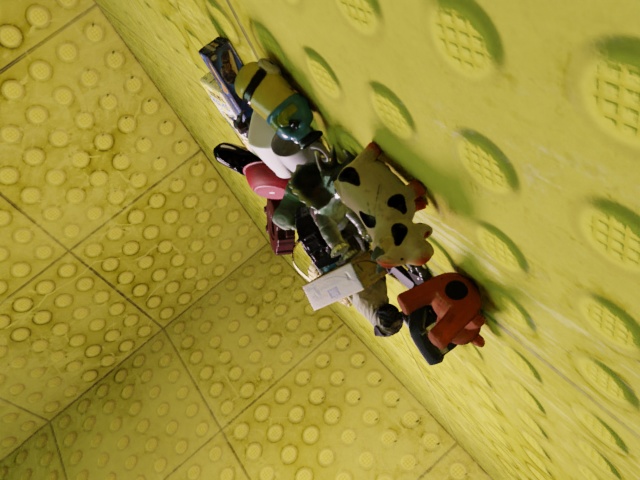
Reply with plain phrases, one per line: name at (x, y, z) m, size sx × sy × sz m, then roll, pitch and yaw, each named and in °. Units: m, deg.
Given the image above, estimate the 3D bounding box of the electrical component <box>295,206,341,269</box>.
electrical component at (-0.003, -0.004, 1.225) m, size 0.134 × 0.058 × 0.115 m, roll 54°, pitch -159°, yaw -36°

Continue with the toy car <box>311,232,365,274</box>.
toy car at (0.055, 0.026, 1.339) m, size 0.103 × 0.161 × 0.109 m, roll -32°, pitch 89°, yaw 43°

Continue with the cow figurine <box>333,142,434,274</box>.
cow figurine at (0.095, -0.039, 0.797) m, size 0.195 × 0.127 × 0.085 m, roll 49°, pitch 175°, yaw 25°

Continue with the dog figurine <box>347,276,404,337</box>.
dog figurine at (0.146, 0.144, 1.316) m, size 0.191 × 0.172 × 0.121 m, roll 49°, pitch 131°, yaw 18°

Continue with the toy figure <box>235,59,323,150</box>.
toy figure at (-0.073, -0.237, 0.945) m, size 0.180 × 0.089 × 0.082 m, roll 53°, pitch 165°, yaw -2°

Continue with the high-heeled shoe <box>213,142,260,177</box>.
high-heeled shoe at (-0.166, -0.193, 1.450) m, size 0.249 × 0.086 × 0.145 m, roll 24°, pitch -174°, yaw 1°

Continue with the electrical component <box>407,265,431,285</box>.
electrical component at (0.207, 0.077, 1.078) m, size 0.094 × 0.021 × 0.063 m, roll 55°, pitch 170°, yaw -26°

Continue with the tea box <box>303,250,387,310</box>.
tea box at (0.054, 0.090, 1.203) m, size 0.170 × 0.098 × 0.068 m, roll -31°, pitch 86°, yaw 45°

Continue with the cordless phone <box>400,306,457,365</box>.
cordless phone at (0.232, 0.198, 1.287) m, size 0.146 × 0.089 × 0.184 m, roll 55°, pitch 175°, yaw -31°

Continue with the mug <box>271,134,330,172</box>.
mug at (-0.028, -0.173, 1.077) m, size 0.110 × 0.081 × 0.107 m, roll 3°, pitch 158°, yaw 24°

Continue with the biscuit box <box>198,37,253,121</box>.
biscuit box at (-0.182, -0.338, 1.179) m, size 0.063 × 0.059 × 0.202 m, roll 41°, pitch 168°, yaw 48°

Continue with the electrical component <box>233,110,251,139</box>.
electrical component at (-0.139, -0.260, 1.186) m, size 0.045 × 0.102 × 0.078 m, roll 56°, pitch 166°, yaw 20°

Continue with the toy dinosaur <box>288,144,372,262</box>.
toy dinosaur at (0.032, -0.062, 1.101) m, size 0.192 × 0.131 × 0.404 m, roll 60°, pitch 177°, yaw 8°

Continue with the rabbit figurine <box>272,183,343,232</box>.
rabbit figurine at (-0.015, -0.058, 1.335) m, size 0.170 × 0.121 × 0.159 m, roll 26°, pitch 180°, yaw 5°

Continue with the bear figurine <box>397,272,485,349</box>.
bear figurine at (0.220, 0.140, 0.936) m, size 0.120 × 0.132 × 0.195 m, roll 49°, pitch 166°, yaw 31°

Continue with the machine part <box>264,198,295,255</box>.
machine part at (-0.115, -0.044, 1.522) m, size 0.179 × 0.056 × 0.179 m, roll 172°, pitch 90°, yaw -75°

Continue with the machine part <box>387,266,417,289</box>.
machine part at (0.173, 0.067, 1.166) m, size 0.139 × 0.039 × 0.084 m, roll 47°, pitch 166°, yaw 30°
